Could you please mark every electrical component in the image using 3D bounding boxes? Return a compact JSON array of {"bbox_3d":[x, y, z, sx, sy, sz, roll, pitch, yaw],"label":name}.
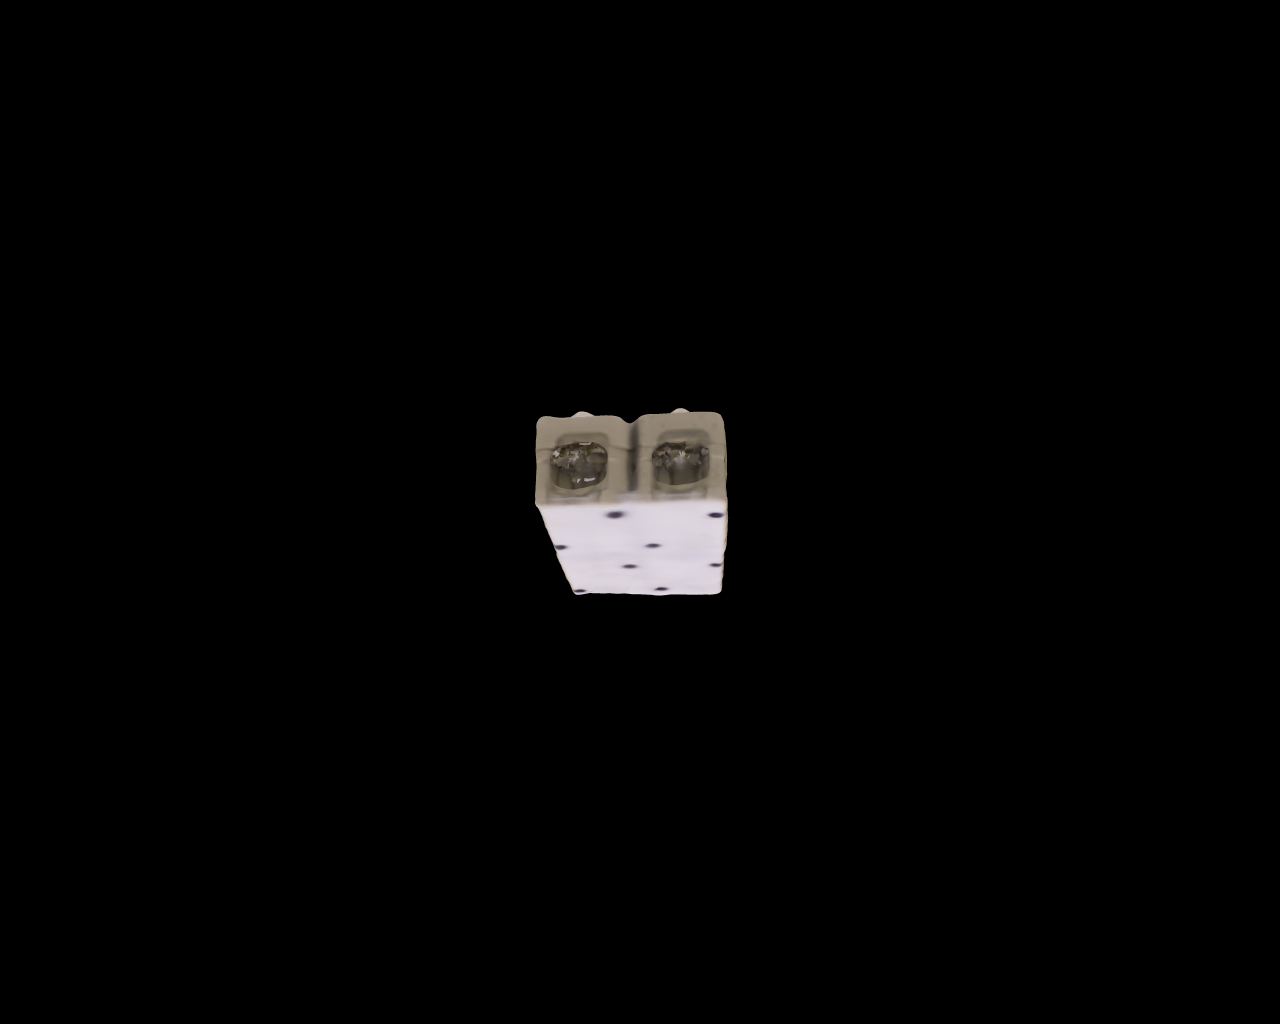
[{"bbox_3d":[0.001,-0.003,0.650,0.105,0.060,0.186,-1,-19,3],"label":"electrical component"}]
